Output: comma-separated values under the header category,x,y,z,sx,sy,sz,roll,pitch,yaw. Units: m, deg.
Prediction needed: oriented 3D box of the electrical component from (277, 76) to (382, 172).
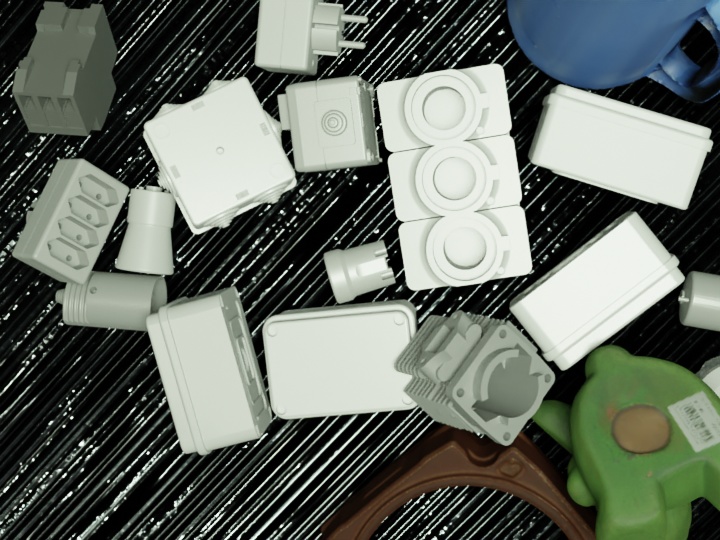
category,x,y,z,sx,sy,sz,roll,pitch,yaw
electrical component,-0.022,-0.103,0.772,0.061,0.096,0.061,-6,95,8

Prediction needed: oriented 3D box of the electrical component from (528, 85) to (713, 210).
category,x,y,z,sx,sy,sz,roll,pitch,yaw
electrical component,0.176,-0.086,0.745,0.109,0.108,0.056,18,100,5

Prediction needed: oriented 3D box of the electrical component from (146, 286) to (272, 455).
category,x,y,z,sx,sy,sz,roll,pitch,yaw
electrical component,-0.112,0.074,0.809,0.057,0.078,0.113,-15,94,5

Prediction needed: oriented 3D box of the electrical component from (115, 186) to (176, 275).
category,x,y,z,sx,sy,sz,roll,pitch,yaw
electrical component,-0.162,-0.031,0.824,0.044,0.044,0.065,7,92,6

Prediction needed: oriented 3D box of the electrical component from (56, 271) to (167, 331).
category,x,y,z,sx,sy,sz,roll,pitch,yaw
electrical component,-0.195,0.023,0.831,0.081,0.043,0.043,4,96,6

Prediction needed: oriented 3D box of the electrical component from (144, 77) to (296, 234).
category,x,y,z,sx,sy,sz,roll,pitch,yaw
electrical component,-0.104,-0.085,0.797,0.100,0.048,0.099,-27,91,-7

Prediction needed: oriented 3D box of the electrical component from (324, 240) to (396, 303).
category,x,y,z,sx,sy,sz,roll,pitch,yaw
electrical component,0.000,0.000,0.809,0.046,0.040,0.040,-16,93,2

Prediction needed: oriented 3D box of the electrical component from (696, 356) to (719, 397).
category,x,y,z,sx,sy,sz,roll,pitch,yaw
electrical component,0.275,0.101,0.779,0.080,0.051,0.080,1,95,7

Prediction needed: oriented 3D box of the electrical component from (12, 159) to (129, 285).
category,x,y,z,sx,sy,sz,roll,pitch,yaw
electrical component,-0.229,-0.038,0.822,0.047,0.076,0.083,34,71,-39

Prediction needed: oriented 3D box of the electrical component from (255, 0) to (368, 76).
category,x,y,z,sx,sy,sz,roll,pitch,yaw
electrical component,-0.033,-0.178,0.791,0.077,0.047,0.065,6,96,6

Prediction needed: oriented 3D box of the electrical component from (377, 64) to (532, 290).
category,x,y,z,sx,sy,sz,roll,pitch,yaw
electrical component,0.069,-0.067,0.782,0.089,0.062,0.150,-8,94,7

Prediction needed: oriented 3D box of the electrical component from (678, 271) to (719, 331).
category,x,y,z,sx,sy,sz,roll,pitch,yaw
electrical component,0.268,0.025,0.778,0.078,0.040,0.040,10,97,6

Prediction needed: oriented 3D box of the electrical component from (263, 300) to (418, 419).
category,x,y,z,sx,sy,sz,roll,pitch,yaw
electrical component,-0.012,0.066,0.807,0.113,0.057,0.078,-6,95,7

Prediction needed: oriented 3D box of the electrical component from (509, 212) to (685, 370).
category,x,y,z,sx,sy,sz,roll,pitch,yaw
electrical component,0.168,0.014,0.770,0.113,0.078,0.057,-39,87,9
